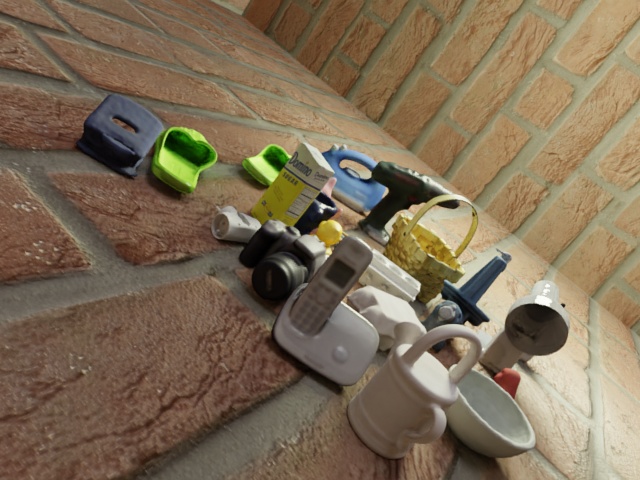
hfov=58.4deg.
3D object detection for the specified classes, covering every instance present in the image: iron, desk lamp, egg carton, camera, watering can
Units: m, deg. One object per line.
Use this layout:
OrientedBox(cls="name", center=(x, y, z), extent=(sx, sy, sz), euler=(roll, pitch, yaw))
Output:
OrientedBox(cls="iron", center=(0.081, -0.185, 1.566), extent=(0.259, 0.141, 0.118), euler=(30, 20, -17))
OrientedBox(cls="desk lamp", center=(0.420, 0.185, 1.196), extent=(0.118, 0.213, 0.203), euler=(39, 20, 6))
OrientedBox(cls="egg carton", center=(0.113, 0.142, 0.991), extent=(0.151, 0.069, 0.107), euler=(24, 23, -32))
OrientedBox(cls="camera", center=(-0.058, 0.033, 0.903), extent=(0.143, 0.100, 0.137), euler=(40, 20, 10))
OrientedBox(cls="watering can", center=(0.127, 0.178, 0.747), extent=(0.101, 0.194, 0.172), euler=(17, 28, -44))

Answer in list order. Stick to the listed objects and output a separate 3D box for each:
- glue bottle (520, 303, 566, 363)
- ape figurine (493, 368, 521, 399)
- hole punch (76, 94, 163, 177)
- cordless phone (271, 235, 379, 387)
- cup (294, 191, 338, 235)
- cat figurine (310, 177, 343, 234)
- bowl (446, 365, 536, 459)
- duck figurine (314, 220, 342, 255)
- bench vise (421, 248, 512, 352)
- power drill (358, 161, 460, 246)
OrientedBox(cls="glue bottle", center=(0.518, 0.212, 1.357), extent=(0.078, 0.173, 0.037), euler=(28, 21, -23))
OrientedBox(cls="ape figurine", center=(0.323, 0.267, 1.027), extent=(0.078, 0.092, 0.076), euler=(20, 25, -38))
OrientedBox(cls="hole punch", center=(-0.323, -0.173, 0.936), extent=(0.109, 0.091, 0.101), euler=(31, 20, -15))
OrientedBox(cls="cordless phone", center=(0.035, 0.097, 0.790), extent=(0.148, 0.185, 0.094), euler=(34, 20, -8))
OrientedBox(cls="cup", center=(-0.024, -0.047, 1.147), extent=(0.092, 0.095, 0.117), euler=(30, 21, -18))
OrientedBox(cls="cat figurine", center=(0.000, -0.081, 1.232), extent=(0.067, 0.117, 0.127), euler=(10, 32, -51))
OrientedBox(cls="bowl", center=(0.248, 0.280, 0.899), extent=(0.168, 0.074, 0.167), euler=(32, 20, -13))
OrientedBox(cls="duck figurine", center=(0.010, 0.004, 1.104), extent=(0.078, 0.086, 0.104), euler=(26, 22, -27))
OrientedBox(cls="bench vise", center=(0.299, 0.120, 1.128), extent=(0.121, 0.219, 0.208), euler=(37, 20, 2))
OrientedBox(cls="power drill", center=(0.207, -0.086, 1.454), extent=(0.230, 0.208, 0.075), euler=(35, 20, -4))
